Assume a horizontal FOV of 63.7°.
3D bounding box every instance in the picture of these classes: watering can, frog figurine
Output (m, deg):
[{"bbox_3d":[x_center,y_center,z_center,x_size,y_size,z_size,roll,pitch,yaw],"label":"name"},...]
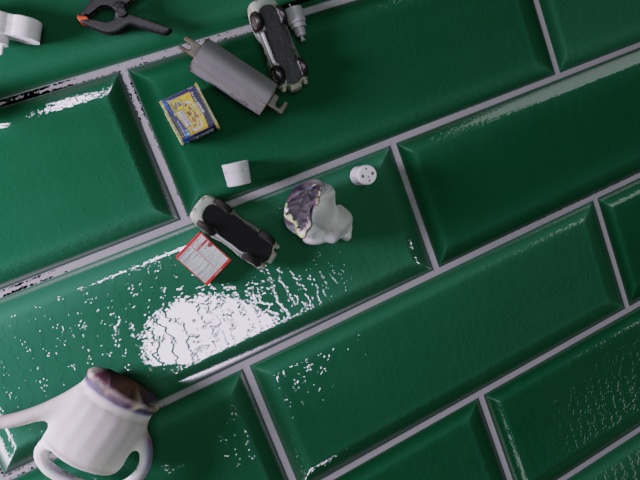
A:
[{"bbox_3d":[-0.462,0.341,0.974,0.345,0.104,0.226,34,82,-15],"label":"watering can"},{"bbox_3d":[0.003,-0.056,1.119,0.159,0.122,0.138,14,79,-52],"label":"frog figurine"}]
